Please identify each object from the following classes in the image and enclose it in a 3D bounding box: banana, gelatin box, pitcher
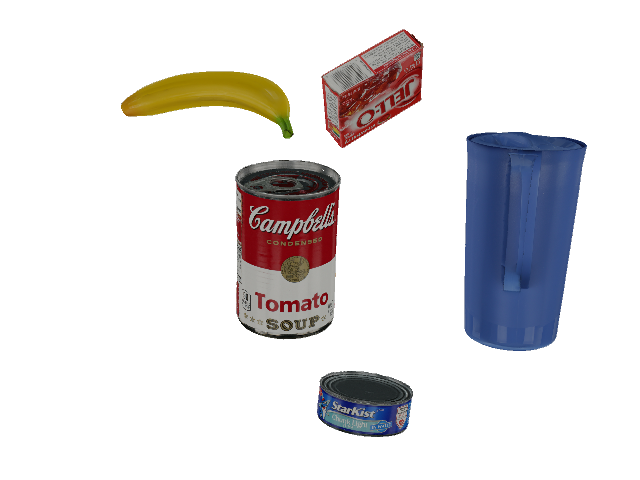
[{"bbox_3d":[-0.113,-0.151,1.127,0.198,0.037,0.069,8,46,18],"label":"banana"},{"bbox_3d":[0.046,-0.129,0.908,0.089,0.030,0.073,-32,-27,-15],"label":"gelatin box"},{"bbox_3d":[0.225,0.001,1.218,0.149,0.243,0.145,-7,16,-33],"label":"pitcher"}]

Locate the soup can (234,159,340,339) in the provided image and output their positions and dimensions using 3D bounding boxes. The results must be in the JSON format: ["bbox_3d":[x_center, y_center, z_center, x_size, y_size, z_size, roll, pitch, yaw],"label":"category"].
[{"bbox_3d":[-0.023,0.005,0.707,0.068,0.102,0.068,2,23,-1],"label":"soup can"}]

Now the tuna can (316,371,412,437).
[{"bbox_3d":[0.040,0.148,0.972,0.086,0.034,0.086,7,10,-1],"label":"tuna can"}]
